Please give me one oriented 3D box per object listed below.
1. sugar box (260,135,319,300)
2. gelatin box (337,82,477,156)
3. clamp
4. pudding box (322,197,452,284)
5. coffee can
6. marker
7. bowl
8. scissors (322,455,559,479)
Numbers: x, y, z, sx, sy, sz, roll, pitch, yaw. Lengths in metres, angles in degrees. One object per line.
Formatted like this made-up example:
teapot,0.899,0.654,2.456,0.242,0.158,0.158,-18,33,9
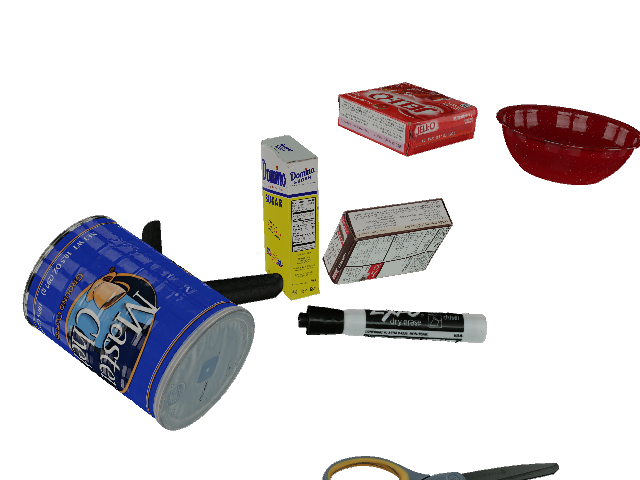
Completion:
sugar box,-0.037,-0.028,1.273,0.048,0.176,0.093,-13,26,-19
gelatin box,0.069,-0.099,0.855,0.073,0.030,0.089,-16,30,-34
clamp,-0.158,0.049,1.028,0.165,0.036,0.209,26,35,25
pudding box,0.068,0.001,1.091,0.113,0.039,0.090,-10,-30,-22
coffee can,-0.134,0.059,0.793,0.140,0.103,0.102,32,13,22
marker,0.046,0.054,0.686,0.121,0.020,0.020,3,0,-7
bowl,0.270,-0.102,1.177,0.162,0.055,0.162,6,23,-3
scissors,0.101,0.213,0.861,0.201,0.016,0.096,5,44,-4
